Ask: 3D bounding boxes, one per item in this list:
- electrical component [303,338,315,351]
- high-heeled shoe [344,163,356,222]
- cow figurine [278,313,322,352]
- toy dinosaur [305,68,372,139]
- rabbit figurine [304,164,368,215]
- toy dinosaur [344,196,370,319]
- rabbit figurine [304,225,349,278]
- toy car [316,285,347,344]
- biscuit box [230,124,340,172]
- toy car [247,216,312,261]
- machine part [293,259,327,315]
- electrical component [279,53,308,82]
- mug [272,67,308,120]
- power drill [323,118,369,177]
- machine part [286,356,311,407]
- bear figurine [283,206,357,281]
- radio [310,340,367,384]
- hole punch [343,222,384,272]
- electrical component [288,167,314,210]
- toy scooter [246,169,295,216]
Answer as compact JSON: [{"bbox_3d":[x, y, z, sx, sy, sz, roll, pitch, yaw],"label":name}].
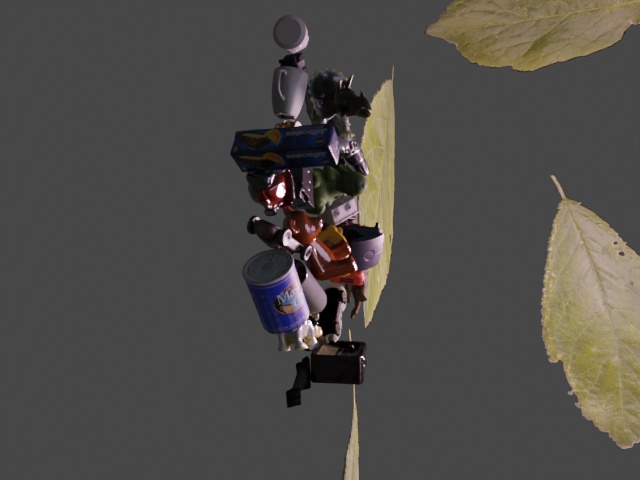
[{"bbox_3d":[-0.032,0.248,1.368,0.094,0.021,0.063,52,38,-61],"label":"electrical component"},{"bbox_3d":[0.039,-0.152,1.643,0.145,0.086,0.249,5,60,-42],"label":"high-heeled shoe"},{"bbox_3d":[-0.046,0.201,1.257,0.167,0.068,0.098,-4,85,-71],"label":"cow figurine"},{"bbox_3d":[0.015,-0.365,1.399,0.405,0.131,0.191,-117,-164,-61],"label":"toy dinosaur"},{"bbox_3d":[0.049,-0.141,1.446,0.159,0.170,0.121,-47,133,-66],"label":"rabbit figurine"},{"bbox_3d":[0.114,0.039,1.762,0.198,0.105,0.470,-69,161,-69],"label":"toy dinosaur"},{"bbox_3d":[0.016,0.041,1.460,0.173,0.122,0.162,84,1,-64],"label":"rabbit figurine"},{"bbox_3d":[0.027,0.204,1.478,0.202,0.074,0.056,-75,155,-45],"label":"toy car"},{"bbox_3d":[-0.065,-0.174,1.021,0.062,0.203,0.059,60,34,-55],"label":"biscuit box"},{"bbox_3d":[-0.083,0.003,1.129,0.053,0.089,0.202,-68,160,-9],"label":"toy car"},{"bbox_3d":[-0.042,0.113,1.266,0.243,0.079,0.079,57,34,-57],"label":"machine part"},{"bbox_3d":[-0.061,-0.428,1.350,0.119,0.048,0.074,-56,141,-61],"label":"electrical component"},{"bbox_3d":[-0.075,-0.336,1.232,0.109,0.081,0.107,21,75,-75],"label":"mug"},{"bbox_3d":[0.068,-0.265,1.603,0.231,0.086,0.207,61,35,-14],"label":"power drill"},{"bbox_3d":[-0.047,0.340,1.281,0.139,0.039,0.084,-57,149,-66],"label":"machine part"},{"bbox_3d":[-0.007,-0.002,1.282,0.120,0.132,0.195,-107,175,-61],"label":"bear figurine"},{"bbox_3d":[0.054,0.312,1.395,0.229,0.131,0.073,-1,92,-82],"label":"radio"},{"bbox_3d":[0.119,0.026,1.491,0.092,0.116,0.142,-101,-167,-58],"label":"hole punch"},{"bbox_3d":[-0.051,-0.137,1.300,0.134,0.058,0.115,39,49,-71],"label":"electrical component"},{"bbox_3d":[-0.098,-0.107,1.132,0.184,0.075,0.135,-74,157,-58],"label":"toy scooter"}]
